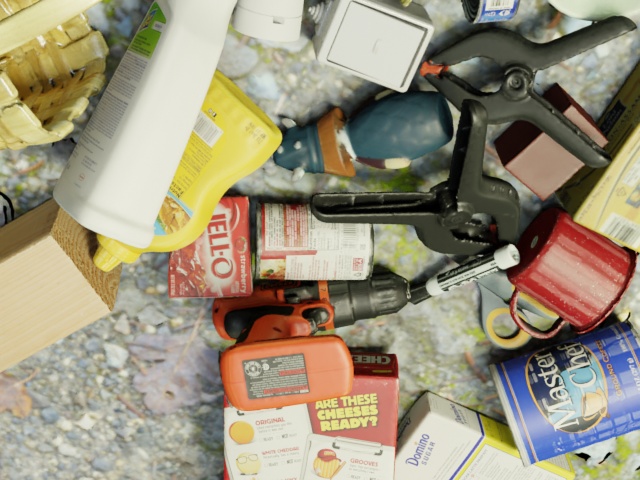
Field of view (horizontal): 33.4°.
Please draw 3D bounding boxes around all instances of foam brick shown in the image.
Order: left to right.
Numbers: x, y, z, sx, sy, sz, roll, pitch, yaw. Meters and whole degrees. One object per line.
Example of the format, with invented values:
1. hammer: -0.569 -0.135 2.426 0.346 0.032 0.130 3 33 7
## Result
1. foam brick: 0.198 -0.084 0.921 0.053 0.051 0.078 39 109 -22

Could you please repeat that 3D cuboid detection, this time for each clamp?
1. clamp: 0.100 -0.029 0.906 0.165 0.036 0.209 -26 146 19
2. clamp: 0.170 -0.138 0.866 0.171 0.039 0.120 20 103 13

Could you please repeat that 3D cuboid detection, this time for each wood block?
1. wood block: -0.288 0.055 0.942 0.206 0.090 0.090 -28 116 12

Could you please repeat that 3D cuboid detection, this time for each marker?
1. marker: 0.127 0.033 0.974 0.121 0.020 0.020 -26 119 36

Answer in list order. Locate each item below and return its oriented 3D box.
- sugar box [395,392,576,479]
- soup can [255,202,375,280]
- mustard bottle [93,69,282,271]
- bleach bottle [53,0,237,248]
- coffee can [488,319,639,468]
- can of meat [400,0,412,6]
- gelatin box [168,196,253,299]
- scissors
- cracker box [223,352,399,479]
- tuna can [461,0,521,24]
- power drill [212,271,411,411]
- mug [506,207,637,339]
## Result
1. sugar box: 0.160 0.228 1.090 0.176 0.048 0.093 27 114 -13
2. soup can: -0.006 0.001 0.944 0.102 0.068 0.068 1 118 -5
3. mustard bottle: -0.126 -0.048 0.894 0.096 0.058 0.192 44 102 11
4. bleach bottle: -0.119 -0.126 0.821 0.068 0.103 0.251 23 95 -35
5. coffee can: 0.244 0.147 1.018 0.140 0.103 0.103 -20 118 6
6. can of meat: 0.049 -0.245 0.823 0.084 0.057 0.102 20 114 -12
7. gelatin box: -0.097 0.006 0.940 0.073 0.030 0.089 -2 88 0
8. scissors: 0.142 0.043 1.006 0.201 0.016 0.096 21 115 -14
9. cracker box: -0.009 0.215 1.030 0.164 0.072 0.214 2 106 2
10. tuna can: 0.131 -0.212 0.829 0.033 0.086 0.086 -5 118 -3
11. power drill: -0.009 0.079 0.920 0.184 0.187 0.057 -10 104 4
12. mug: 0.215 0.034 0.959 0.081 0.093 0.117 33 100 -7
